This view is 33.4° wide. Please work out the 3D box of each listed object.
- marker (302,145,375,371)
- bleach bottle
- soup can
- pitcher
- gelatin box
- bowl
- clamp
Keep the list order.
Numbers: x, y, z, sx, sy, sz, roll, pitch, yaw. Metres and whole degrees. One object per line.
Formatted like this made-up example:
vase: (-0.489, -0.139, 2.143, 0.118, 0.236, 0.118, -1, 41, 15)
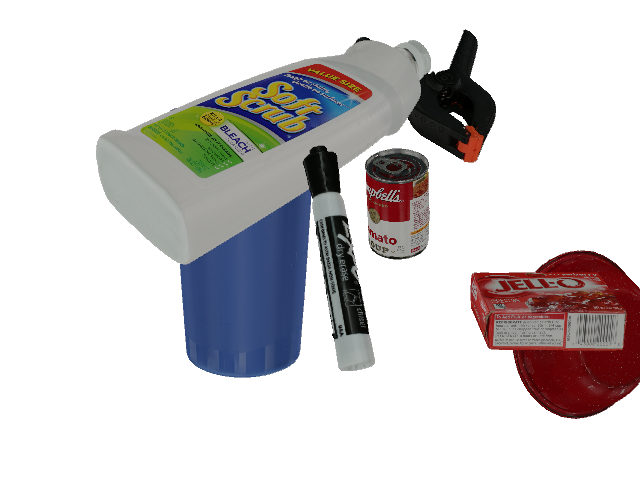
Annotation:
marker: (0.009, 0.007, 0.557, 0.020, 0.121, 0.020, -9, -17, -3)
bleach bottle: (-0.024, -0.082, 0.746, 0.250, 0.068, 0.103, -33, 57, -29)
soup can: (0.084, -0.039, 1.158, 0.068, 0.102, 0.068, -3, 35, 2)
pitcher: (-0.066, -0.006, 0.989, 0.149, 0.243, 0.145, -4, 16, -19)
gelatin box: (0.147, 0.045, 0.700, 0.089, 0.030, 0.073, 0, 18, 0)
bowl: (0.260, 0.090, 1.000, 0.161, 0.162, 0.055, 0, 0, -27)
clamp: (0.096, -0.134, 0.945, 0.120, 0.039, 0.171, -5, 42, -4)
